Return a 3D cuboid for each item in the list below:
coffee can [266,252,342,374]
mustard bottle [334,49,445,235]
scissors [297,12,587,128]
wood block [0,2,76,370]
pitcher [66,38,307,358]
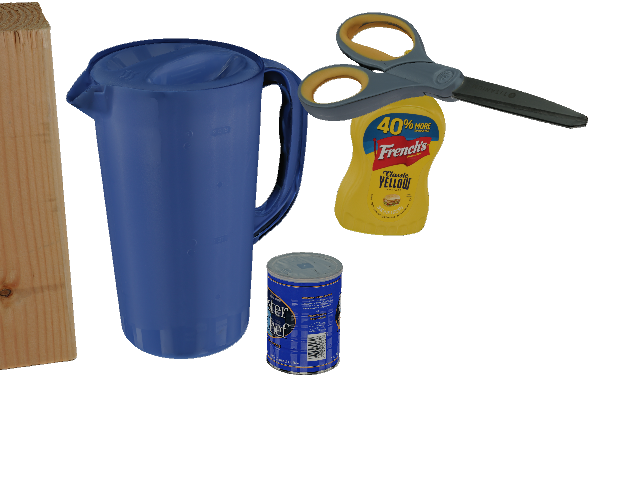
[{"bbox_3d":[-0.023,0.098,1.455,0.103,0.140,0.103,1,19,-1],"label":"coffee can"},{"bbox_3d":[0.076,-0.100,1.089,0.096,0.192,0.058,4,27,-13],"label":"mustard bottle"},{"bbox_3d":[0.057,-0.084,0.633,0.202,0.096,0.016,45,-8,47],"label":"scissors"},{"bbox_3d":[-0.204,-0.032,0.646,0.090,0.206,0.090,-6,23,-17],"label":"wood block"},{"bbox_3d":[-0.101,-0.033,0.856,0.149,0.243,0.144,10,29,17],"label":"pitcher"}]
